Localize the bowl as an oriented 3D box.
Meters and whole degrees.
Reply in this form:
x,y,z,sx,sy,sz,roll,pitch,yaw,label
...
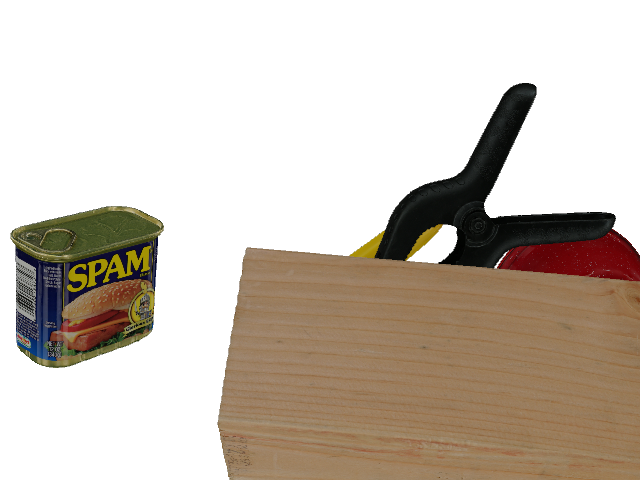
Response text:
x,y,z,sx,sy,sz,roll,pitch,yaw,label
0.218,0.065,0.878,0.162,0.162,0.055,0,8,-17,bowl

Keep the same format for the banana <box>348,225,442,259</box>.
x,y,z,sx,sy,sz,roll,pitch,yaw,label
0.038,0.029,1.002,0.198,0.037,0.069,-36,2,-1,banana

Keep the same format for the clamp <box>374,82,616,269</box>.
x,y,z,sx,sy,sz,roll,pitch,yaw,label
0.113,-0.009,0.725,0.171,0.120,0.039,-42,6,7,clamp

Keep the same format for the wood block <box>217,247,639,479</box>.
x,y,z,sx,sy,sz,roll,pitch,yaw,label
0.062,0.071,0.503,0.206,0.091,0.090,5,-31,3,wood block

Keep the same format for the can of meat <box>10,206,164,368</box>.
x,y,z,sx,sy,sz,roll,pitch,yaw,label
-0.159,0.031,0.730,0.058,0.084,0.101,24,27,36,can of meat
